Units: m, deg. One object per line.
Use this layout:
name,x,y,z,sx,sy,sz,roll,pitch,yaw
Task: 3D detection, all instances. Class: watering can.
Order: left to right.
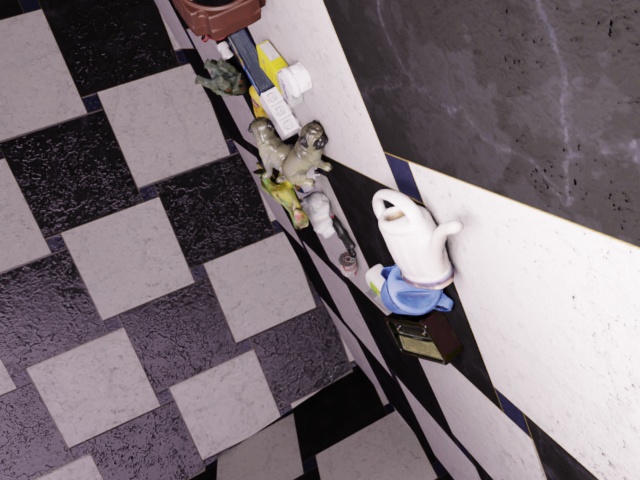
watering can,0.206,0.007,1.035,0.104,0.221,0.351,-32,22,-9

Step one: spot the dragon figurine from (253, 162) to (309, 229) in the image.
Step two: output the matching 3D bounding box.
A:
dragon figurine,-0.128,-0.141,1.787,0.123,0.239,0.415,-23,22,-10

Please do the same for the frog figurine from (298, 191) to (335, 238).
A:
frog figurine,0.006,-0.092,1.834,0.124,0.161,0.134,-40,-18,-29
